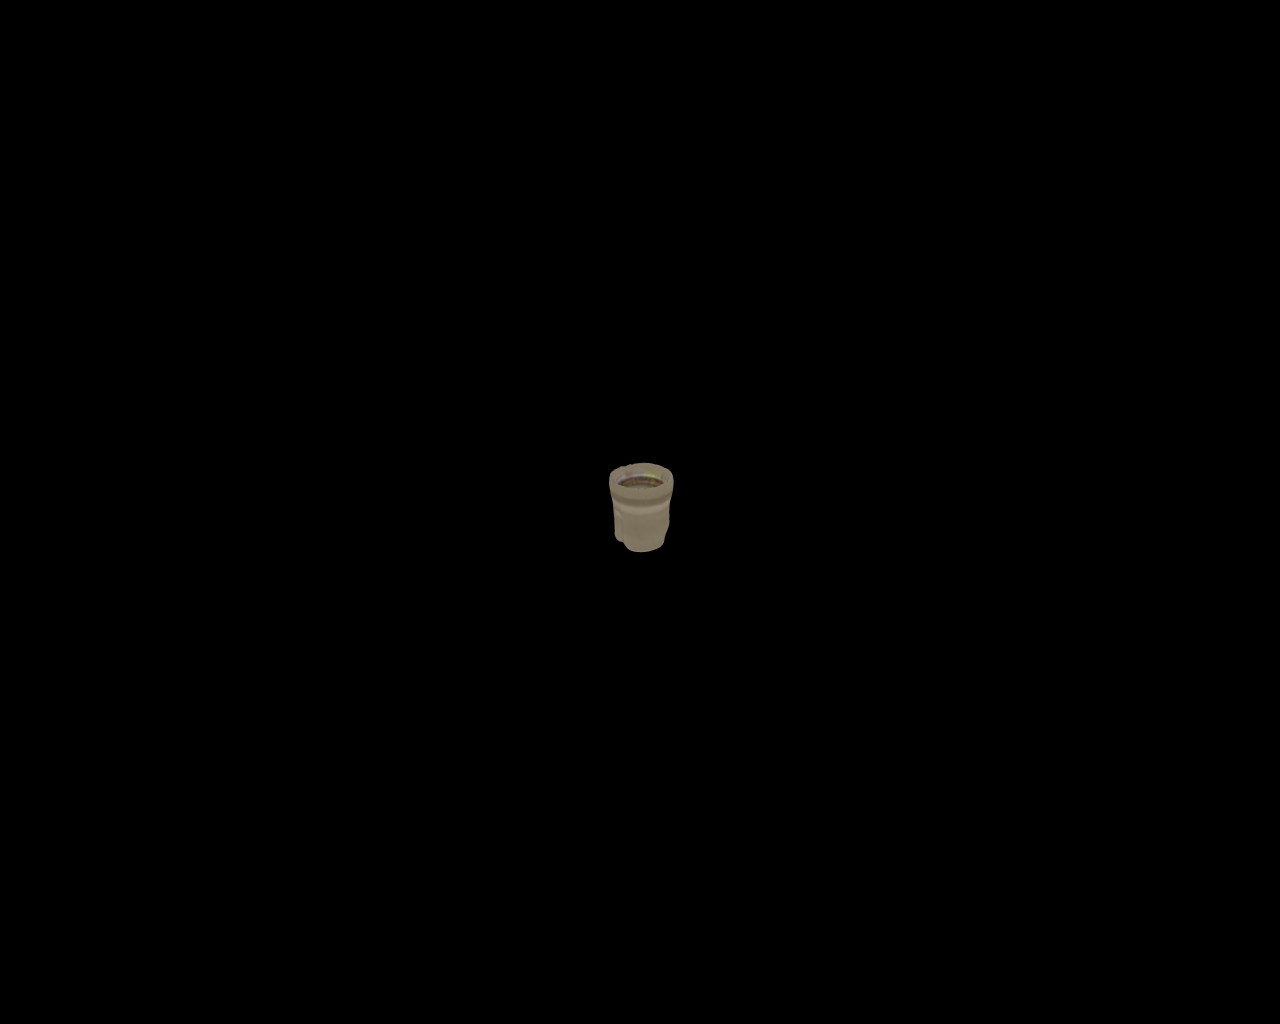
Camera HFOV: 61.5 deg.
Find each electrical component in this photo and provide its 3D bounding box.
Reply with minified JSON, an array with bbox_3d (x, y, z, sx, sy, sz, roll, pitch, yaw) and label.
[{"bbox_3d":[0.001,-0.003,0.650,0.040,0.046,0.040,0,27,0],"label":"electrical component"}]
